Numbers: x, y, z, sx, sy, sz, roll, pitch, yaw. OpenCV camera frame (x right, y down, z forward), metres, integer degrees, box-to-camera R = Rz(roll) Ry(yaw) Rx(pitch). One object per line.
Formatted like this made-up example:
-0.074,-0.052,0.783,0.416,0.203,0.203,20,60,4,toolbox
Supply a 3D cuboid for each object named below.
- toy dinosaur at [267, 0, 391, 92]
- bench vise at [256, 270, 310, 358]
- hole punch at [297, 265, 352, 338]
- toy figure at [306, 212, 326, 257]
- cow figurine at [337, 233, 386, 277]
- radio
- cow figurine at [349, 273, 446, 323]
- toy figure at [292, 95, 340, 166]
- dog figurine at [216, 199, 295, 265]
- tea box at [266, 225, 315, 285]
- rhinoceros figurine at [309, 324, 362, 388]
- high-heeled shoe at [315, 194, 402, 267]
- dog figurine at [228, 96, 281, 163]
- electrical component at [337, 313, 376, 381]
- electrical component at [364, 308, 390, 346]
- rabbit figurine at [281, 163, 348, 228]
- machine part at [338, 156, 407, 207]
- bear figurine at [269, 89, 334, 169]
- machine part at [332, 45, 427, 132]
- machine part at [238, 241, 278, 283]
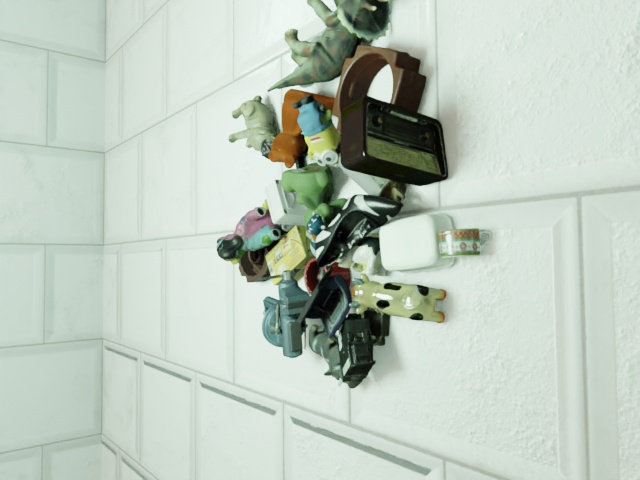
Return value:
0.026,-0.459,1.267,0.192,0.131,0.404,49,131,16,toy dinosaur
-0.101,0.180,1.384,0.241,0.129,0.223,7,113,65,bench vise
0.019,0.140,1.199,0.092,0.116,0.142,26,118,2,hole punch
-0.001,-0.004,1.301,0.064,0.154,0.058,23,63,31,toy figure
0.086,0.024,1.241,0.168,0.068,0.098,16,96,48,cow figurine
0.146,-0.187,1.045,0.073,0.229,0.131,-16,72,50,radio
0.147,0.122,1.108,0.195,0.127,0.085,4,82,50,cow figurine
0.004,-0.261,1.288,0.082,0.089,0.180,12,133,59,toy figure
-0.188,-0.018,1.482,0.219,0.191,0.108,-32,96,36,dog figurine
-0.069,0.043,1.437,0.169,0.068,0.098,-40,59,42,tea box
0.034,0.278,1.294,0.191,0.073,0.112,38,117,46,rhinoceros figurine
0.072,-0.013,1.149,0.249,0.086,0.145,-8,59,59,high-heeled shoe
-0.152,-0.322,1.550,0.191,0.121,0.172,20,108,36,dog figurine
0.077,0.232,1.189,0.114,0.058,0.134,109,158,-57,electrical component
0.125,0.185,1.204,0.078,0.045,0.102,13,100,50,electrical component
0.000,-0.097,1.344,0.159,0.121,0.170,17,122,46,rabbit figurine
0.115,-0.146,1.203,0.243,0.079,0.079,48,125,41,machine part
-0.051,-0.281,1.375,0.120,0.132,0.195,24,108,50,bear figurine
0.128,-0.316,1.186,0.202,0.087,0.200,33,114,49,machine part
-0.182,0.041,1.592,0.179,0.056,0.179,-3,86,50,machine part
